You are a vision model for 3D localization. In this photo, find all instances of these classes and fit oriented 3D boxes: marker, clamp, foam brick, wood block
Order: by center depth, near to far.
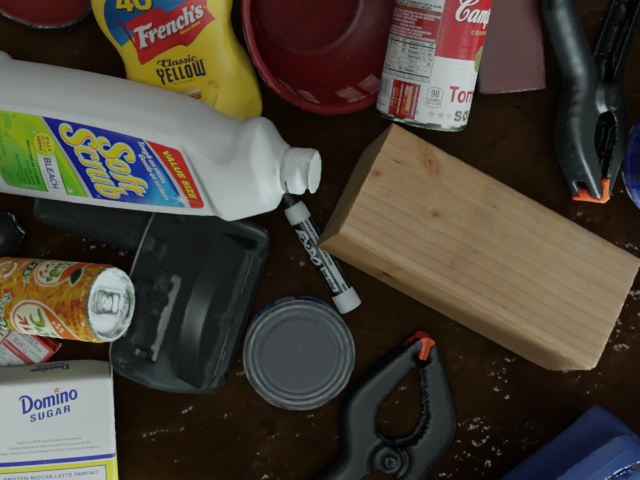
[{"bbox_3d":[0.114,0.010,0.785,0.206,0.091,0.090,28,79,-6],"label":"wood block"},{"bbox_3d":[0.135,-0.148,0.798,0.051,0.053,0.078,-6,98,-3],"label":"foam brick"},{"bbox_3d":[0.210,-0.117,0.801,0.120,0.039,0.171,-22,115,-33],"label":"clamp"},{"bbox_3d":[-0.005,0.001,0.822,0.020,0.020,0.121,-30,97,0],"label":"marker"},{"bbox_3d":[0.042,0.171,0.833,0.164,0.036,0.210,9,97,-8],"label":"clamp"}]

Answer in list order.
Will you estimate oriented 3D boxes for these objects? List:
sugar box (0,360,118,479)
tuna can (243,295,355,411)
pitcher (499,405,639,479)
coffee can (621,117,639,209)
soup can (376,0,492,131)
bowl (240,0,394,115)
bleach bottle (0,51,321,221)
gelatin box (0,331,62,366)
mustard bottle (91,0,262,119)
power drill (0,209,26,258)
[{"bbox_3d":[-0.198,0.179,0.803,0.093,0.048,0.176,-2,103,-10],"label":"sugar box"},{"bbox_3d":[-0.017,0.086,0.823,0.086,0.034,0.086,0,96,-3],"label":"tuna can"},{"bbox_3d":[0.147,0.235,0.778,0.242,0.145,0.149,-33,103,-6],"label":"pitcher"},{"bbox_3d":[0.290,-0.055,0.771,0.102,0.140,0.103,0,96,-3],"label":"coffee can"},{"bbox_3d":[0.080,-0.134,0.750,0.068,0.068,0.102,9,106,-4],"label":"soup can"},{"bbox_3d":[0.006,-0.174,0.768,0.161,0.055,0.162,-11,113,-26],"label":"bowl"},{"bbox_3d":[-0.123,-0.068,0.733,0.251,0.068,0.102,8,129,16],"label":"bleach bottle"},{"bbox_3d":[-0.254,0.089,0.813,0.073,0.030,0.089,42,93,-5],"label":"gelatin box"},{"bbox_3d":[-0.104,-0.157,0.734,0.096,0.058,0.191,-11,131,3],"label":"mustard bottle"},{"bbox_3d":[-0.332,-0.025,0.765,0.184,0.057,0.187,-29,110,-2],"label":"power drill"}]
